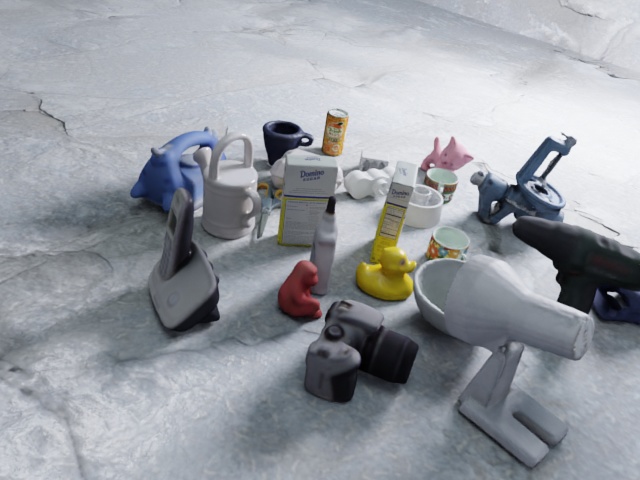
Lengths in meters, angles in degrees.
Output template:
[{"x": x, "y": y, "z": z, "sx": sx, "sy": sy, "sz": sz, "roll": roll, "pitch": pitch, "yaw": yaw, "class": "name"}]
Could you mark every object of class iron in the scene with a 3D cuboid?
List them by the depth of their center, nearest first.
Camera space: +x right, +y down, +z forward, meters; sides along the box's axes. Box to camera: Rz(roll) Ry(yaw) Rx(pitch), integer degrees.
[{"x": -0.257, "y": -0.159, "z": 1.143, "sx": 0.118, "sy": 0.141, "sz": 0.259, "roll": 21, "pitch": 36, "yaw": 17, "class": "iron"}]

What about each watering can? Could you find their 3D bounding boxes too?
[{"x": -0.170, "y": -0.110, "z": 1.048, "sx": 0.172, "sy": 0.194, "sz": 0.101, "roll": 20, "pitch": 36, "yaw": 14, "class": "watering can"}]

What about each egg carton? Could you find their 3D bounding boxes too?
[{"x": -0.027, "y": -0.140, "z": 1.237, "sx": 0.150, "sy": 0.069, "sz": 0.107, "roll": 18, "pitch": 35, "yaw": 12, "class": "egg carton"}]

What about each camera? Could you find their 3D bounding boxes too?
[{"x": 0.064, "y": 0.155, "z": 0.807, "sx": 0.136, "sy": 0.101, "sz": 0.143, "roll": 19, "pitch": 36, "yaw": 14, "class": "camera"}]

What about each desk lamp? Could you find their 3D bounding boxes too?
[{"x": 0.257, "y": 0.148, "z": 0.764, "sx": 0.118, "sy": 0.213, "sz": 0.202, "roll": -23, "pitch": 46, "yaw": -38, "class": "desk lamp"}]

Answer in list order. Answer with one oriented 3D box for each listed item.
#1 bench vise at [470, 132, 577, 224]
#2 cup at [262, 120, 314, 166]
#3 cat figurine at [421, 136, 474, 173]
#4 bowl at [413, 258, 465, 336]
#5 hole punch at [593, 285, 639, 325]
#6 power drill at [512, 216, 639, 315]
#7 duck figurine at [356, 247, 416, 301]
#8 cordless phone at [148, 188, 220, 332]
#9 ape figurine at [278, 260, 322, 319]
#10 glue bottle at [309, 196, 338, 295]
[{"x": 0.430, "y": -0.123, "z": 1.190, "sx": 0.207, "sy": 0.220, "sz": 0.121, "roll": 3, "pitch": 35, "yaw": -9, "class": "bench vise"}, {"x": -0.075, "y": -0.211, "z": 1.304, "sx": 0.117, "sy": 0.095, "sz": 0.091, "roll": 11, "pitch": 34, "yaw": 2, "class": "cup"}, {"x": 0.303, "y": -0.198, "z": 1.358, "sx": 0.067, "sy": 0.118, "sz": 0.127, "roll": -8, "pitch": 38, "yaw": -23, "class": "cat figurine"}, {"x": 0.227, "y": 0.107, "z": 0.938, "sx": 0.167, "sy": 0.075, "sz": 0.167, "roll": 7, "pitch": 35, "yaw": -4, "class": "bowl"}, {"x": 0.549, "y": 0.088, "z": 1.031, "sx": 0.101, "sy": 0.091, "sz": 0.108, "roll": 7, "pitch": 35, "yaw": -4, "class": "hole punch"}, {"x": 0.393, "y": 0.070, "z": 0.915, "sx": 0.229, "sy": 0.208, "sz": 0.075, "roll": 10, "pitch": 34, "yaw": 0, "class": "power drill"}, {"x": 0.116, "y": 0.049, "z": 0.985, "sx": 0.104, "sy": 0.086, "sz": 0.077, "roll": 12, "pitch": 35, "yaw": 3, "class": "duck figurine"}, {"x": -0.201, "y": 0.028, "z": 0.849, "sx": 0.094, "sy": 0.185, "sz": 0.147, "roll": -12, "pitch": 40, "yaw": -28, "class": "cordless phone"}, {"x": -0.027, "y": 0.074, "z": 0.909, "sx": 0.076, "sy": 0.092, "sz": 0.078, "roll": 9, "pitch": 34, "yaw": 0, "class": "ape figurine"}, {"x": 0.009, "y": 0.003, "z": 0.947, "sx": 0.037, "sy": 0.173, "sz": 0.078, "roll": 4, "pitch": 35, "yaw": -8, "class": "glue bottle"}]
